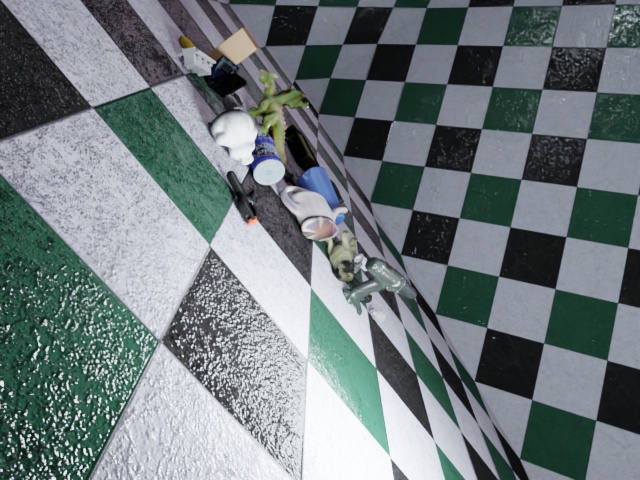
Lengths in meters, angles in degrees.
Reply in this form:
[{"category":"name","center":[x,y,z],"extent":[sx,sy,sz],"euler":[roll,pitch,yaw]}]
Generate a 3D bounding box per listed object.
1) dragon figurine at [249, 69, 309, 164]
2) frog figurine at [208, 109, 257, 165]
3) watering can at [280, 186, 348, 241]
[{"category":"dragon figurine","center":[-0.159,-0.532,2.132],"extent":[0.414,0.242,0.121],"euler":[57,7,13]},{"category":"frog figurine","center":[-0.250,-0.305,1.541],"extent":[0.138,0.121,0.161],"euler":[-11,75,-41]},{"category":"watering can","center":[0.006,-0.094,1.871],"extent":[0.346,0.102,0.229],"euler":[16,37,-38]}]
